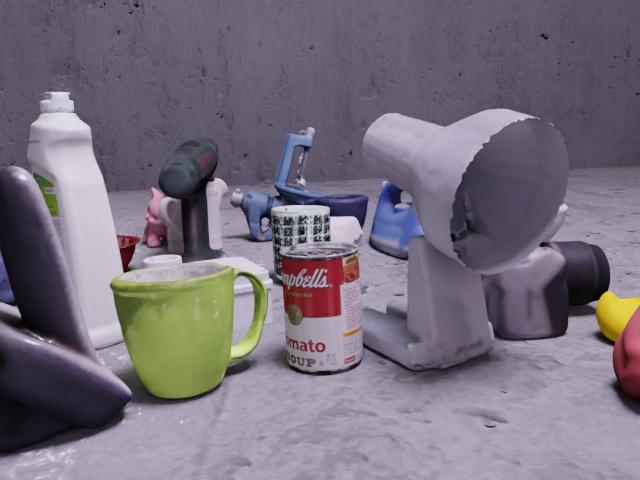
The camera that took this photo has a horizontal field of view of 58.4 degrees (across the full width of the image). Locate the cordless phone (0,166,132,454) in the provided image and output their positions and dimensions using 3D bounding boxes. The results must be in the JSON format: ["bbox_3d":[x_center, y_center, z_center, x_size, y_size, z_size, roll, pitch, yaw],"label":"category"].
[{"bbox_3d":[-0.208,0.039,0.417,0.094,0.185,0.147,-11,13,-41],"label":"cordless phone"}]

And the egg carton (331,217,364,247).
[{"bbox_3d":[0.008,0.003,0.903,0.107,0.069,0.150,-1,10,13],"label":"egg carton"}]

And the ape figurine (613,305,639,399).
[{"bbox_3d":[0.244,0.067,0.398,0.078,0.092,0.076,-5,10,-10],"label":"ape figurine"}]

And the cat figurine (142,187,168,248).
[{"bbox_3d":[-0.322,-0.049,1.155,0.067,0.118,0.127,-8,11,-28],"label":"cat figurine"}]

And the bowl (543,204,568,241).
[{"bbox_3d":[0.316,-0.021,0.941,0.167,0.075,0.167,-3,10,1],"label":"bowl"}]

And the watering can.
[{"bbox_3d":[-0.237,-0.076,1.067,0.101,0.194,0.173,-2,10,4],"label":"watering can"}]

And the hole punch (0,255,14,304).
[{"bbox_3d":[-0.434,0.040,0.749,0.108,0.091,0.101,5,12,36],"label":"hole punch"}]

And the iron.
[{"bbox_3d":[0.149,-0.054,0.985,0.119,0.141,0.257,-7,11,-22],"label":"iron"}]

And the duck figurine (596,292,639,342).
[{"bbox_3d":[0.302,0.049,0.507,0.104,0.086,0.078,1,10,19],"label":"duck figurine"}]

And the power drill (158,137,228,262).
[{"bbox_3d":[-0.198,-0.061,0.926,0.075,0.208,0.229,-3,10,1],"label":"power drill"}]

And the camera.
[{"bbox_3d":[0.228,0.030,0.591,0.137,0.101,0.143,-3,10,0],"label":"camera"}]

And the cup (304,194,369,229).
[{"bbox_3d":[0.029,-0.032,1.024,0.117,0.095,0.092,0,10,15],"label":"cup"}]

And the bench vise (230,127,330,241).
[{"bbox_3d":[-0.069,-0.110,1.137,0.208,0.220,0.121,-7,11,-23],"label":"bench vise"}]

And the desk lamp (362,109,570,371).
[{"bbox_3d":[0.099,-0.003,0.490,0.118,0.213,0.202,-8,11,-29],"label":"desk lamp"}]
